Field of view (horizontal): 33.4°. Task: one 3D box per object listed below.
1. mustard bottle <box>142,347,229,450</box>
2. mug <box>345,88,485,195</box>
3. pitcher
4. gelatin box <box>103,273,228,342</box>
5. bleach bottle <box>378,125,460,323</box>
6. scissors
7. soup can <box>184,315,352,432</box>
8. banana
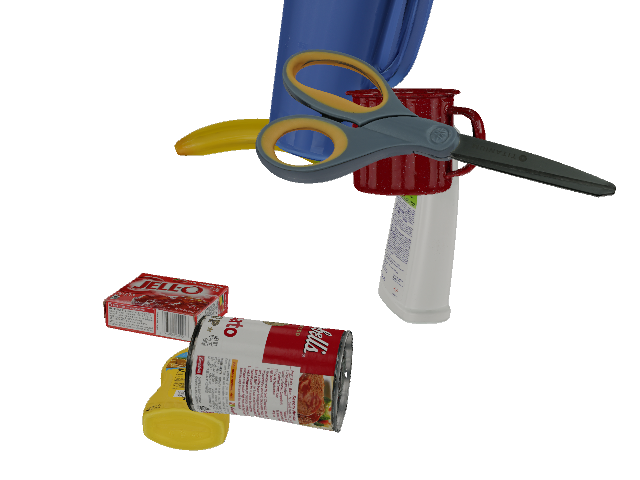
[{"bbox_3d":[-0.146,0.173,1.277,0.096,0.058,0.191,3,25,4],"label":"mustard bottle"},{"bbox_3d":[0.078,-0.081,0.865,0.117,0.081,0.093,4,12,26],"label":"mug"},{"bbox_3d":[0.026,-0.202,1.065,0.145,0.243,0.149,11,19,-1],"label":"pitcher"},{"bbox_3d":[-0.136,0.058,0.947,0.089,0.030,0.073,8,20,17],"label":"gelatin box"},{"bbox_3d":[0.124,-0.037,1.234,0.068,0.251,0.103,-1,22,-22],"label":"bleach bottle"},{"bbox_3d":[0.048,-0.044,0.582,0.202,0.096,0.016,34,-19,26],"label":"scissors"},{"bbox_3d":[-0.033,0.089,0.718,0.102,0.068,0.068,6,1,9],"label":"soup can"},{"bbox_3d":[-0.073,-0.118,1.270,0.198,0.037,0.069,8,40,16],"label":"banana"}]
